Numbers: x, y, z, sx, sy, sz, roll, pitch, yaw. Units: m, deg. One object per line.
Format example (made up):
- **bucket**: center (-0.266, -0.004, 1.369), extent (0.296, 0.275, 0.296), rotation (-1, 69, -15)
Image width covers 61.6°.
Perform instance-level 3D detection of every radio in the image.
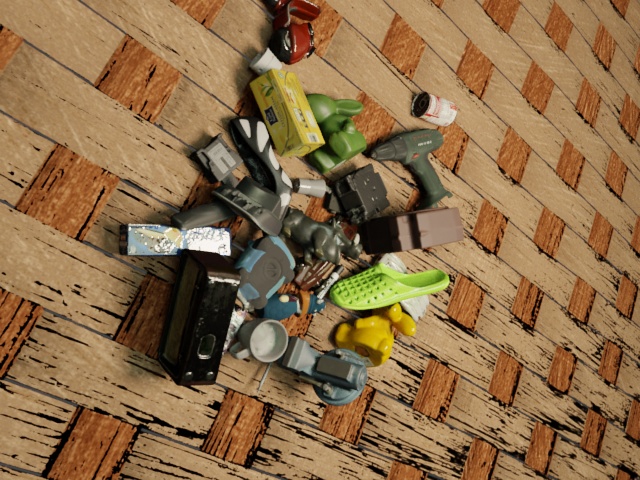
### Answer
- **radio**: center (-0.221, 0.141, 0.974), extent (0.073, 0.131, 0.229), rotation (8, 101, -35)

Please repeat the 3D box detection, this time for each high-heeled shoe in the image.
- **high-heeled shoe**: center (-0.134, -0.131, 1.107), extent (0.145, 0.086, 0.248), rotation (16, 74, -30)

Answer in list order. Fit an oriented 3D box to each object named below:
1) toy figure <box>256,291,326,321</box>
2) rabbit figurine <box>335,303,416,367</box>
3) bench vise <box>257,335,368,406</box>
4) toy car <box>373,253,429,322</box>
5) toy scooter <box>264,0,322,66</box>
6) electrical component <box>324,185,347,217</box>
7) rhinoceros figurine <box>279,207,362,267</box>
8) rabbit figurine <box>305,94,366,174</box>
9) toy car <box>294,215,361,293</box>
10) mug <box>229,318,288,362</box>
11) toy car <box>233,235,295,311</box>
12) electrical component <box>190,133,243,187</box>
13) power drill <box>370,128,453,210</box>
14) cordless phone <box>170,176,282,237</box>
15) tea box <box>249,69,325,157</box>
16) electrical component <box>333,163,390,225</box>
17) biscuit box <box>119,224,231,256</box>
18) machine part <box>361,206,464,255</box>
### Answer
- **toy figure**: center (-0.059, 0.139, 1.151), extent (0.154, 0.064, 0.058), rotation (-3, 76, -31)
- **rabbit figurine**: center (0.136, 0.194, 1.239), extent (0.122, 0.162, 0.173), rotation (47, 47, -9)
- **bench vise**: center (0.007, 0.286, 1.142), extent (0.240, 0.224, 0.129), rotation (55, 38, -55)
- **toy car**: center (0.203, 0.117, 1.324), extent (0.201, 0.056, 0.073), rotation (51, 64, -20)
- **toy scooter**: center (-0.049, -0.472, 1.182), extent (0.135, 0.075, 0.183), rotation (-8, 87, -34)
- **electrical component**: center (0.035, -0.092, 1.245), extent (0.094, 0.021, 0.063), rotation (22, 77, -37)
- **rhinoceros figurine**: center (-0.002, -0.003, 1.155), extent (0.190, 0.073, 0.112), rotation (26, 55, -2)
- **rabbit figurine**: center (0.031, -0.262, 1.202), extent (0.159, 0.121, 0.170), rotation (-34, 90, -33)
- **toy car**: center (0.018, 0.032, 1.214), extent (0.202, 0.053, 0.089), rotation (-49, 115, -26)
- **mug**: center (-0.132, 0.203, 1.076), extent (0.109, 0.107, 0.080), rotation (-35, 105, -25)
- **toy car**: center (-0.132, 0.069, 1.083), extent (0.109, 0.103, 0.162), rotation (54, 52, -22)
- **electrical component**: center (-0.197, -0.146, 1.086), extent (0.075, 0.048, 0.119), rotation (-42, 108, -26)
- **power drill**: center (0.240, -0.173, 1.356), extent (0.232, 0.086, 0.207), rotation (-31, 97, -33)
- **cordless phone**: center (-0.175, -0.044, 1.018), extent (0.184, 0.147, 0.088), rotation (-24, 136, -42)
- **tea box**: center (-0.068, -0.263, 1.124), extent (0.098, 0.068, 0.169), rotation (-15, 81, -60)
- **electrical component**: center (0.103, -0.111, 1.251), extent (0.134, 0.058, 0.114), rotation (-34, 103, -47)
- **biscuit box**: center (-0.271, 0.002, 1.022), extent (0.202, 0.063, 0.059), rotation (1, 89, -32)
- **machine part**: center (0.214, -0.023, 1.252), extent (0.201, 0.201, 0.087), rotation (-11, 92, -32)
